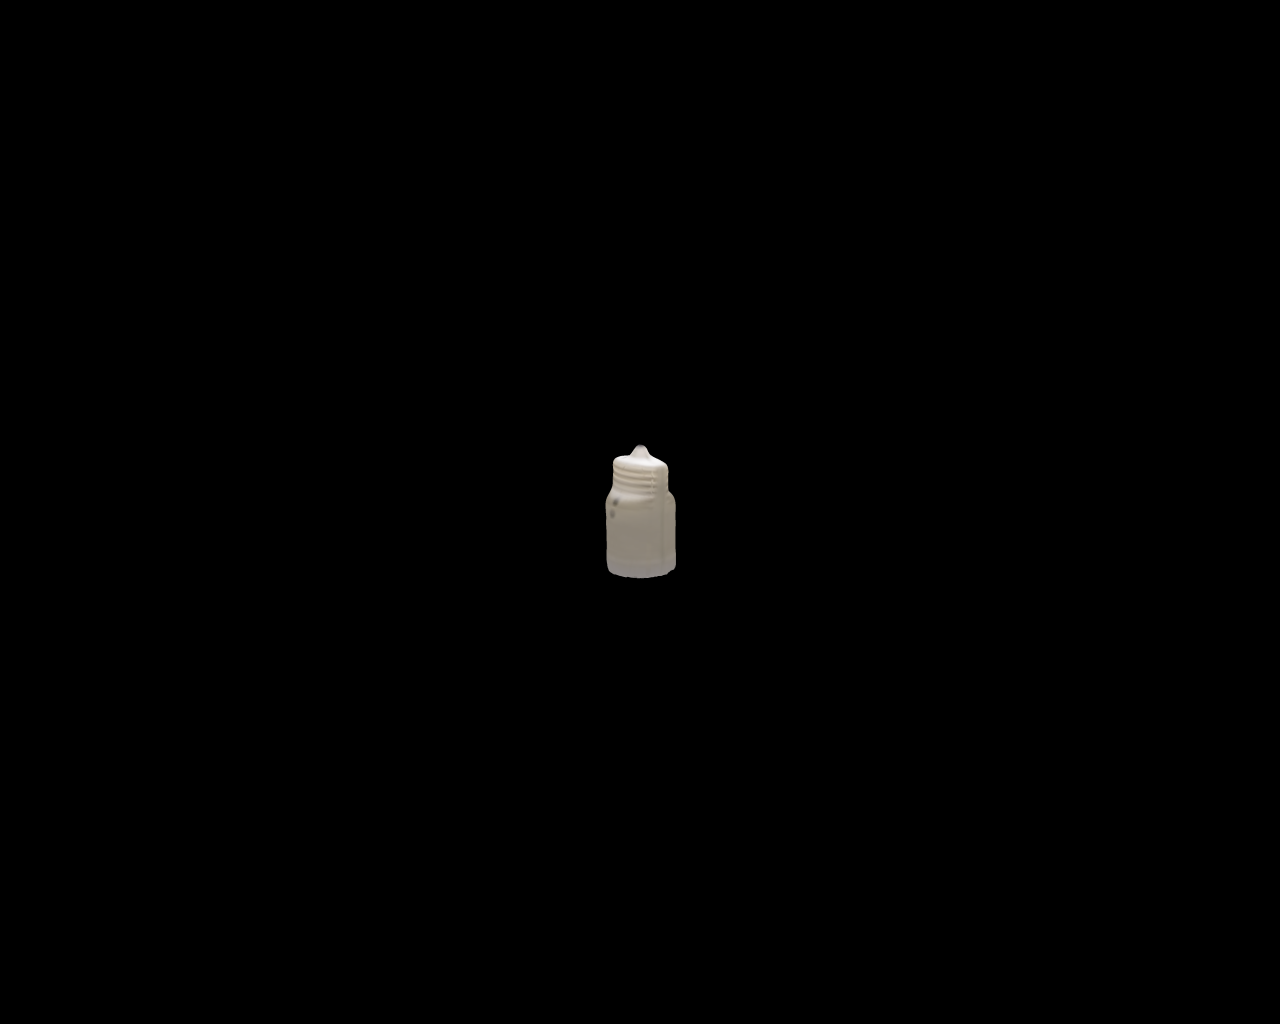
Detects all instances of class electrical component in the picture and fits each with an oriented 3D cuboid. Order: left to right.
[{"bbox_3d":[0.001,-0.003,0.650,0.043,0.080,0.043,0,14,0],"label":"electrical component"}]
